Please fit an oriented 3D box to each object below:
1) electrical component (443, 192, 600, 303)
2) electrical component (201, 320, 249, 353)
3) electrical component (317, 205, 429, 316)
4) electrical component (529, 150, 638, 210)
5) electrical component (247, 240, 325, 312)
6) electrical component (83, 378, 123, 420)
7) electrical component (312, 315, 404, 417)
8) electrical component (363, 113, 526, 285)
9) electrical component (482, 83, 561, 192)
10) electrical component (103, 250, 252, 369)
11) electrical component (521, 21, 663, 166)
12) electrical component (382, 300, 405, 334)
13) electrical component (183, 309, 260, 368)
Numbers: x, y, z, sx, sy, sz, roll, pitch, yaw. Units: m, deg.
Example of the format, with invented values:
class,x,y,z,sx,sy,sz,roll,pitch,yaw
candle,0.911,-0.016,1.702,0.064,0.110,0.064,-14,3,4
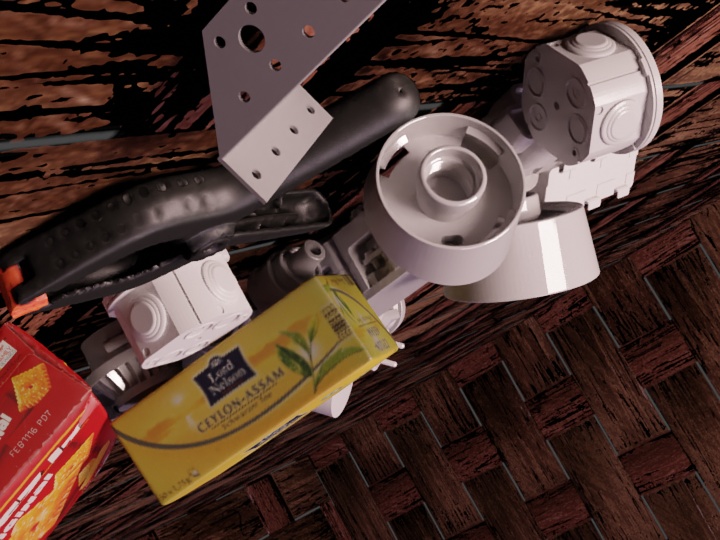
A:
class,x,y,z,sx,sy,sz,roll,pitch,yaw
electrical component,0.106,-0.020,0.739,0.108,0.060,0.108,-10,-170,2
electrical component,-0.105,0.040,0.780,0.043,0.043,0.062,-29,169,-3
electrical component,0.000,0.000,0.820,0.089,0.061,0.150,-18,165,-49
electrical component,0.157,-0.078,0.829,0.121,0.063,0.078,-21,124,-41
electrical component,-0.047,0.003,0.760,0.048,0.048,0.062,-18,158,-47
electrical component,-0.215,0.112,0.833,0.081,0.042,0.064,-20,165,-44
electrical component,0.000,0.064,0.920,0.052,0.074,0.138,80,29,-55
electrical component,0.052,-0.043,0.651,0.099,0.099,0.064,-26,163,-17
electrical component,0.107,-0.085,0.710,0.078,0.058,0.057,-20,163,-44
electrical component,-0.109,0.020,0.647,0.080,0.051,0.080,-28,170,-5
electrical component,0.137,-0.104,0.640,0.051,0.080,0.080,-19,167,-22
electrical component,0.007,0.039,1.052,0.078,0.058,0.057,-36,165,34
electrical component,-0.111,0.073,0.870,0.108,0.060,0.108,-32,171,-5
